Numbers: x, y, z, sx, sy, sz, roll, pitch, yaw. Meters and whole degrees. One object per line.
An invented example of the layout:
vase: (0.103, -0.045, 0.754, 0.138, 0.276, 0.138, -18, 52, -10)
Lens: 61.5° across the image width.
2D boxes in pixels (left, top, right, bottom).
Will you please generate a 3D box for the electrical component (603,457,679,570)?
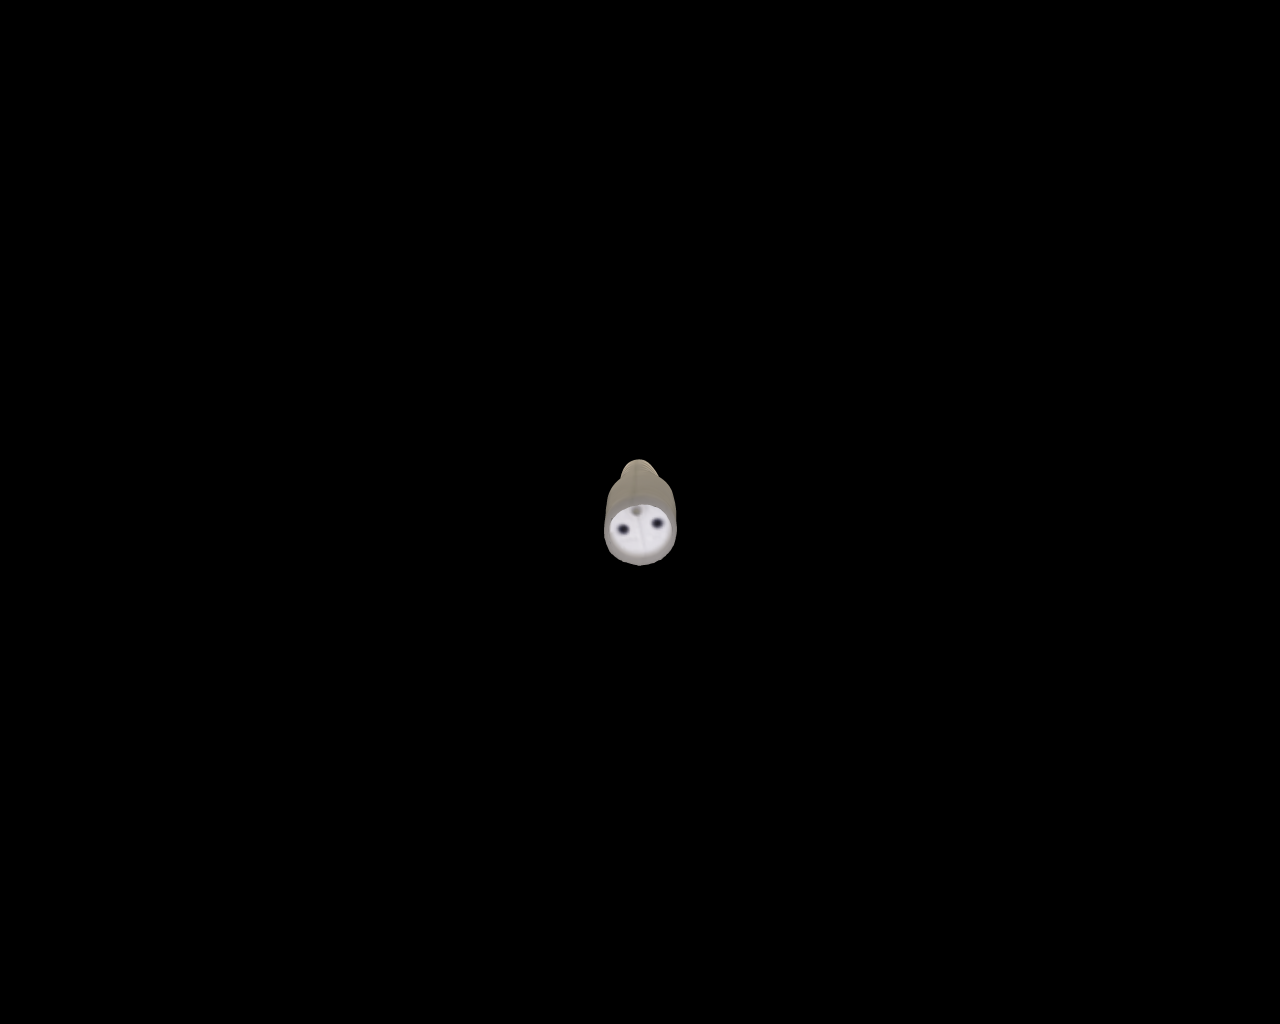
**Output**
electrical component: (0.001, -0.003, 0.650, 0.043, 0.043, 0.081, 0, 24, 0)
